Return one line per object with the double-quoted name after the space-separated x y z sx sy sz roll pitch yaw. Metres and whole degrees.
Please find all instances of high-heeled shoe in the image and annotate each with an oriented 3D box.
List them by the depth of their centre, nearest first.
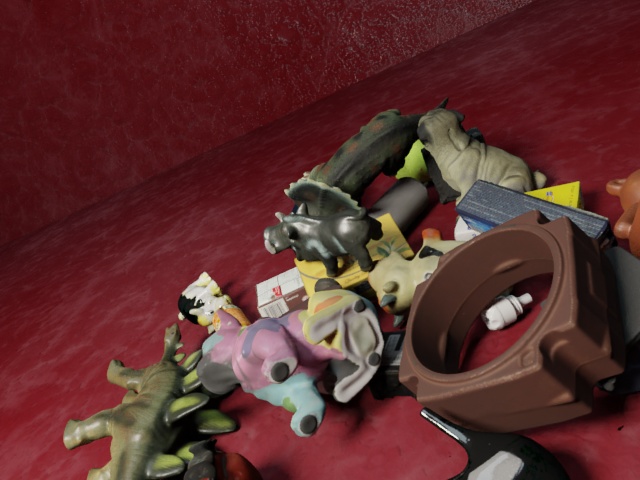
0.086 0.250 0.426 0.145 0.086 0.249 33 77 29 "high-heeled shoe"

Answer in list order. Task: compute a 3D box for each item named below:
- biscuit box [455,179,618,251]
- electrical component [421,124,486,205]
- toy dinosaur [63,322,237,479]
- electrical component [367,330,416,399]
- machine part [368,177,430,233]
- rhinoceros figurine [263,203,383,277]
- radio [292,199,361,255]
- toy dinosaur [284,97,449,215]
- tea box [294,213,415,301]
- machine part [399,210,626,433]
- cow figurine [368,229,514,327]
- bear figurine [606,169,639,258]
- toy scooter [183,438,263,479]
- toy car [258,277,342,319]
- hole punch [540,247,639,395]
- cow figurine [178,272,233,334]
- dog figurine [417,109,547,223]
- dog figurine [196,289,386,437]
0.278 -0.020 0.713 0.063 0.059 0.203 -52 40 -5 "biscuit box"
0.253 -0.147 0.994 0.115 0.134 0.058 -24 22 12 "electrical component"
-0.214 0.241 0.686 0.199 0.104 0.472 -21 26 7 "toy dinosaur"
0.108 0.135 0.644 0.075 0.047 0.119 -8 30 37 "electrical component"
0.127 -0.042 0.974 0.079 0.079 0.243 -2 33 45 "machine part"
-0.002 -0.002 0.770 0.190 0.112 0.073 -5 56 43 "rhinoceros figurine"
0.009 -0.054 1.135 0.131 0.073 0.230 -20 22 18 "radio"
0.085 -0.140 0.928 0.405 0.131 0.192 -45 7 0 "toy dinosaur"
0.057 0.043 0.833 0.170 0.068 0.098 -27 49 1 "tea box"
0.180 0.079 0.534 0.201 0.087 0.201 -35 25 43 "machine part"
0.157 0.052 0.717 0.195 0.085 0.127 0 52 28 "cow figurine"
0.414 -0.050 0.629 0.120 0.131 0.196 13 40 16 "bear figurine"
-0.099 0.250 0.500 0.075 0.135 0.184 -29 21 -1 "toy scooter"
-0.036 0.126 0.757 0.202 0.053 0.089 -35 23 32 "toy car"
0.297 0.087 0.522 0.116 0.092 0.142 -48 20 16 "hole punch"
-0.215 0.123 0.989 0.098 0.068 0.167 -38 21 -14 "cow figurine"
0.267 -0.142 0.894 0.172 0.190 0.121 -20 23 11 "dog figurine"
-0.049 0.124 0.647 0.191 0.108 0.219 -38 23 -22 "dog figurine"
